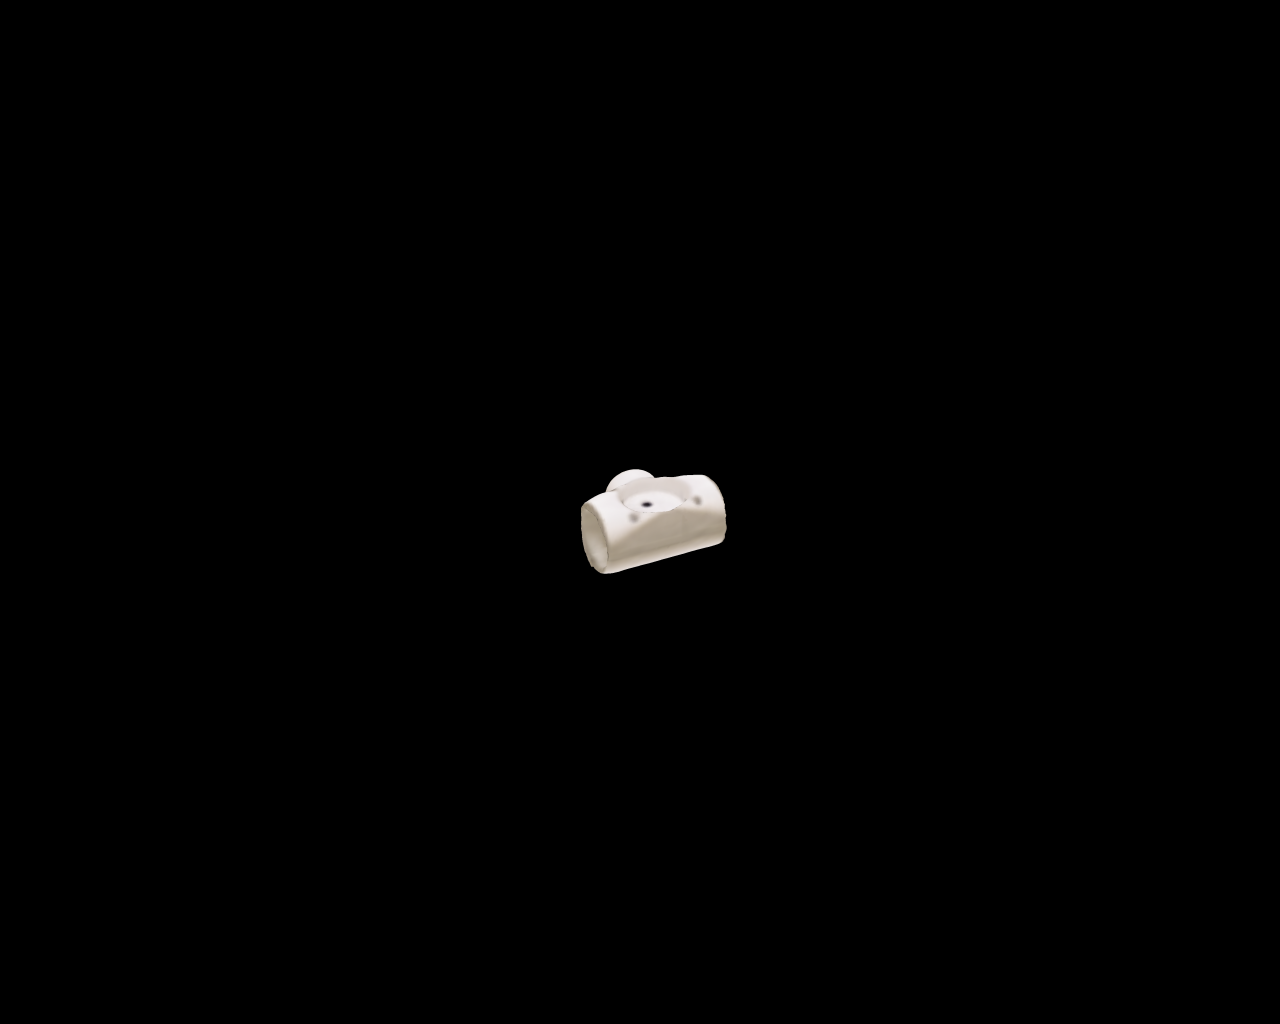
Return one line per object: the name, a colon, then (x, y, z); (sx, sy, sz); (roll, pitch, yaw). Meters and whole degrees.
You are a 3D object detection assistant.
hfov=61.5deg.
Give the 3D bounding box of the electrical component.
electrical component: (0.001, -0.003, 0.650); (0.077, 0.044, 0.079); (-14, 36, -20)
